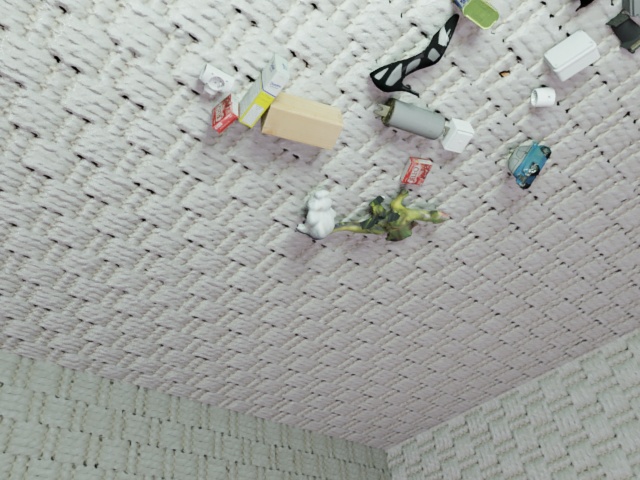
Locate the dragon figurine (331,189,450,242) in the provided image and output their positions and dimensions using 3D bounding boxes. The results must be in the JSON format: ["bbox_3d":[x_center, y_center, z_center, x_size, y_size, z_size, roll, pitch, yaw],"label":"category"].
[{"bbox_3d":[0.231,-0.043,1.753,0.408,0.125,0.239,-17,146,22],"label":"dragon figurine"}]

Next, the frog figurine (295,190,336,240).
[{"bbox_3d":[0.005,-0.083,1.654,0.138,0.124,0.157,-9,140,-52],"label":"frog figurine"}]
